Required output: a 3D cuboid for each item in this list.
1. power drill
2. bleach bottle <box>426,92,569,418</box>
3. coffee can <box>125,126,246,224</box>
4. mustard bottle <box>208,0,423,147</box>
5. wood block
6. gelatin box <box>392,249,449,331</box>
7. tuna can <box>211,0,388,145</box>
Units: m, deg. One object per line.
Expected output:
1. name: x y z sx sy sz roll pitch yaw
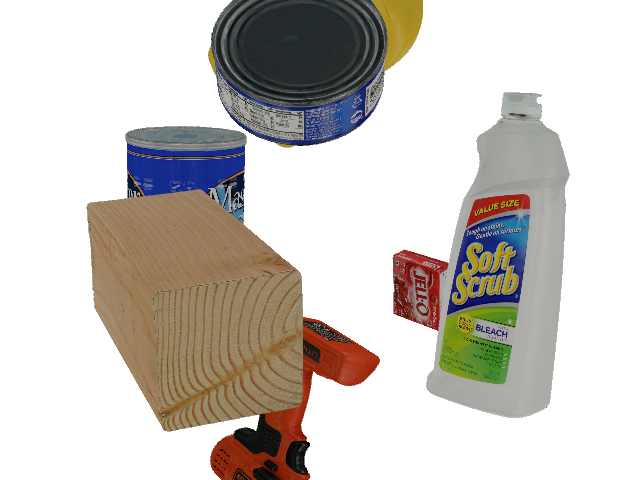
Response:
1. power drill: -0.015 0.176 0.969 0.057 0.188 0.185 13 12 -46
2. bleach bottle: 0.144 0.008 0.853 0.103 0.251 0.067 12 15 41
3. coffee can: -0.117 -0.023 0.925 0.103 0.140 0.103 2 13 -1
4. mustard bottle: 0.012 -0.151 0.730 0.192 0.096 0.058 -36 3 36
5. wood block: -0.090 0.037 0.711 0.090 0.090 0.206 -8 19 -21
6. gelatin box: 0.129 0.063 1.366 0.073 0.089 0.030 19 34 36
7. tuna can: -0.010 -0.089 0.529 0.086 0.086 0.034 0 -35 0
